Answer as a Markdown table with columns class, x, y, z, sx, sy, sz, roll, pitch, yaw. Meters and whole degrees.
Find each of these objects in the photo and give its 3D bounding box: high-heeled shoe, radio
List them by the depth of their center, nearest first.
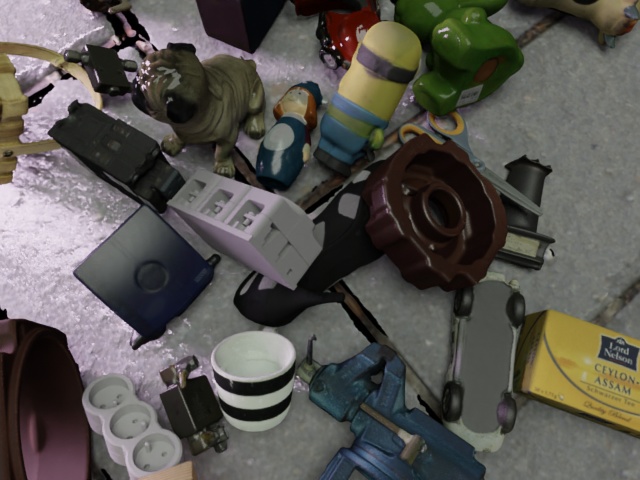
| class | x | y | z | sx | sy | sz | roll | pitch | yaw |
| --- | --- | --- | --- | --- | --- | --- | --- | --- | --- |
| high-heeled shoe | -0.001 | -0.002 | 0.640 | 0.145 | 0.086 | 0.249 | -4 | 43 | 34 |
| radio | -0.071 | -0.362 | 0.682 | 0.073 | 0.131 | 0.229 | 26 | 75 | 4 |

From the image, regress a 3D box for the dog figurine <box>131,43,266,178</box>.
| class | x | y | z | sx | sy | sz | roll | pitch | yaw |
| --- | --- | --- | --- | --- | --- | --- | --- | --- | --- |
| dog figurine | -0.122 | -0.176 | 0.598 | 0.121 | 0.190 | 0.172 | 14 | 73 | 0 |

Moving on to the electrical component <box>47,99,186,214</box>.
| class | x | y | z | sx | sy | sz | roll | pitch | yaw |
| --- | --- | --- | --- | --- | --- | --- | --- | --- | --- |
| electrical component | -0.216 | -0.086 | 0.606 | 0.134 | 0.115 | 0.058 | 31 | 79 | 5 |

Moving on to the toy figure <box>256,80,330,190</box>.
| class | x | y | z | sx | sy | sz | roll | pitch | yaw |
| --- | --- | --- | --- | --- | --- | --- | --- | --- | --- |
| toy figure | -0.033 | -0.137 | 0.662 | 0.064 | 0.058 | 0.154 | 20 | 73 | -8 |

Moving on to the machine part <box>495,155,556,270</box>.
| class | x | y | z | sx | sy | sz | roll | pitch | yaw |
| --- | --- | --- | --- | --- | --- | --- | --- | --- | --- |
| machine part | 0.249 | -0.035 | 0.664 | 0.084 | 0.039 | 0.139 | 11 | 76 | 8 |

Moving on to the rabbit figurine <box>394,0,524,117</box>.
| class | x | y | z | sx | sy | sz | roll | pitch | yaw |
| --- | --- | --- | --- | --- | --- | --- | --- | --- | --- |
| rabbit figurine | 0.172 | -0.270 | 0.685 | 0.159 | 0.121 | 0.170 | -25 | 63 | -14 |

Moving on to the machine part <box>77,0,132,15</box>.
| class | x | y | z | sx | sy | sz | roll | pitch | yaw |
| --- | --- | --- | --- | --- | --- | --- | --- | --- | --- |
| machine part | -0.325 | -0.382 | 0.699 | 0.079 | 0.079 | 0.243 | -40 | 80 | -13 |

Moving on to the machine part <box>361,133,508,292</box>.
| class | x | y | z | sx | sy | sz | roll | pitch | yaw |
| --- | --- | --- | --- | --- | --- | --- | --- | --- | --- |
| machine part | 0.129 | -0.030 | 0.602 | 0.179 | 0.056 | 0.179 | 13 | 65 | -29 |

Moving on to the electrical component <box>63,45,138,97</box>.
| class | x | y | z | sx | sy | sz | roll | pitch | yaw |
| --- | --- | --- | --- | --- | --- | --- | --- | --- | --- |
| electrical component | -0.262 | -0.205 | 0.657 | 0.094 | 0.021 | 0.063 | -7 | 69 | -51 |

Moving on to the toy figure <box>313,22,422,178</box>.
| class | x | y | z | sx | sy | sz | roll | pitch | yaw |
| --- | --- | --- | --- | --- | --- | --- | --- | --- | --- |
| toy figure | 0.056 | -0.161 | 0.627 | 0.082 | 0.089 | 0.180 | 28 | 104 | -12 |

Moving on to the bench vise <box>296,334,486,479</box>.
| class | x | y | z | sx | sy | sz | roll | pitch | yaw |
| --- | --- | --- | --- | --- | --- | --- | --- | --- | --- |
| bench vise | 0.034 | 0.230 | 0.537 | 0.224 | 0.128 | 0.240 | 36 | 71 | 8 |

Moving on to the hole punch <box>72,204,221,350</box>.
| class | x | y | z | sx | sy | sz | roll | pitch | yaw |
| --- | --- | --- | --- | --- | --- | --- | --- | --- | --- |
| hole punch | -0.190 | 0.035 | 0.591 | 0.116 | 0.092 | 0.142 | 41 | 73 | 4 |

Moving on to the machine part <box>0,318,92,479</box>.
| class | x | y | z | sx | sy | sz | roll | pitch | yaw |
| --- | --- | --- | --- | --- | --- | --- | --- | --- | --- |
| machine part | -0.278 | 0.178 | 0.485 | 0.087 | 0.201 | 0.201 | -11 | 76 | -11 |

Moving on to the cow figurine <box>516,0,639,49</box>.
| class | x | y | z | sx | sy | sz | roll | pitch | yaw |
| --- | --- | --- | --- | --- | --- | --- | --- | --- | --- |
| cow figurine | 0.357 | -0.339 | 0.729 | 0.195 | 0.085 | 0.127 | 12 | 68 | -3 |

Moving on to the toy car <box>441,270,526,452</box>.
| class | x | y | z | sx | sy | sz | roll | pitch | yaw |
| --- | --- | --- | --- | --- | --- | --- | --- | --- | --- |
| toy car | 0.183 | 0.131 | 0.605 | 0.074 | 0.056 | 0.201 | 10 | 73 | 5 |

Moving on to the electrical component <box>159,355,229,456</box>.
| class | x | y | z | sx | sy | sz | roll | pitch | yaw |
| --- | --- | --- | --- | --- | --- | --- | --- | --- | --- |
| electrical component | -0.127 | 0.172 | 0.556 | 0.045 | 0.078 | 0.102 | -29 | 72 | 14 |

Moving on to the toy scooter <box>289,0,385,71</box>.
| class | x | y | z | sx | sy | sz | roll | pitch | yaw |
| --- | --- | --- | --- | --- | --- | --- | --- | --- | --- |
| toy scooter | 0.028 | -0.287 | 0.696 | 0.135 | 0.075 | 0.184 | -5 | 73 | -9 |

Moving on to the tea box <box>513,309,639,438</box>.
| class | x | y | z | sx | sy | sz | roll | pitch | yaw |
| --- | --- | --- | --- | --- | --- | --- | --- | --- | --- |
| tea box | 0.311 | 0.152 | 0.601 | 0.170 | 0.068 | 0.098 | 18 | 75 | 2 |
